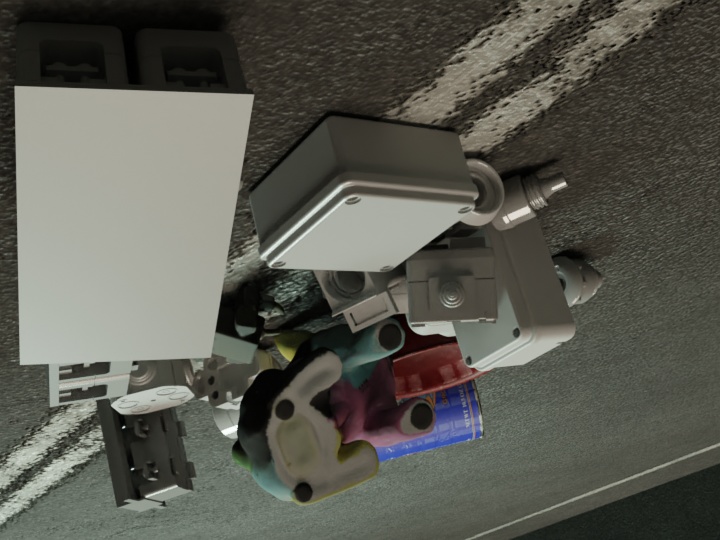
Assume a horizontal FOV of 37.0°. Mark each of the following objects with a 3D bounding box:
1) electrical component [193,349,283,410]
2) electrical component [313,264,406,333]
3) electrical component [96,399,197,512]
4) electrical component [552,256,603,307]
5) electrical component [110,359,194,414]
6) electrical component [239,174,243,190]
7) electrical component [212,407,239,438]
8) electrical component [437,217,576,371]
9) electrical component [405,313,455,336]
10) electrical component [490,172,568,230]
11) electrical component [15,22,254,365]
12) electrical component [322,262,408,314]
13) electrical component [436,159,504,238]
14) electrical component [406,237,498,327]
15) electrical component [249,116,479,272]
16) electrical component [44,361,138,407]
[{"bbox_3d":[-0.108,0.102,1.013,0.078,0.058,0.057,-25,154,26],"label":"electrical component"},{"bbox_3d":[0.000,0.000,0.804,0.042,0.081,0.064,-26,179,29],"label":"electrical component"},{"bbox_3d":[-0.199,0.154,0.995,0.063,0.121,0.078,-20,159,8],"label":"electrical component"},{"bbox_3d":[0.200,0.010,0.996,0.062,0.048,0.048,-4,158,-43],"label":"electrical component"},{"bbox_3d":[-0.185,0.091,0.941,0.080,0.051,0.080,-13,159,-5],"label":"electrical component"},{"bbox_3d":[-0.100,-0.051,0.634,0.061,0.035,0.035,-25,172,-44],"label":"electrical component"},{"bbox_3d":[-0.088,0.147,1.146,0.074,0.052,0.138,-23,158,23],"label":"electrical component"},{"bbox_3d":[0.111,0.016,0.853,0.057,0.113,0.078,-1,156,-37],"label":"electrical component"},{"bbox_3d":[0.087,0.022,0.935,0.095,0.053,0.059,-6,158,-19],"label":"electrical component"},{"bbox_3d":[0.122,-0.055,0.790,0.061,0.035,0.035,-24,157,17],"label":"electrical component"},{"bbox_3d":[-0.124,-0.036,0.563,0.105,0.060,0.186,-1,135,-17],"label":"electrical component"},{"bbox_3d":[0.007,0.016,0.884,0.081,0.043,0.043,-3,157,-27],"label":"electrical component"},{"bbox_3d":[0.069,-0.049,0.756,0.066,0.048,0.055,-2,164,-29],"label":"electrical component"},{"bbox_3d":[0.066,0.009,0.775,0.062,0.061,0.096,-3,177,4],"label":"electrical component"},{"bbox_3d":[0.001,-0.046,0.701,0.109,0.056,0.109,2,154,-36],"label":"electrical component"},{"bbox_3d":[-0.180,0.023,0.715,0.062,0.089,0.150,-7,158,-18],"label":"electrical component"}]
